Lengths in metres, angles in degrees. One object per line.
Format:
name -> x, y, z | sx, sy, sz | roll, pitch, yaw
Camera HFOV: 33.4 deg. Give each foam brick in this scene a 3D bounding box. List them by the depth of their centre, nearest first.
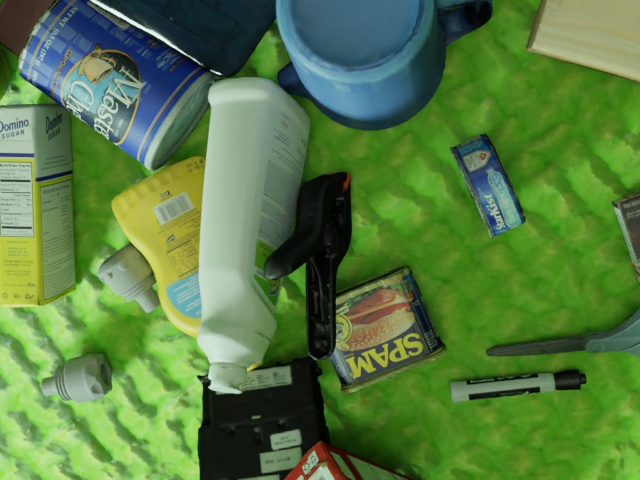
foam brick -> -0.250, -0.201, 0.951 | 0.051, 0.053, 0.078 | 36, 101, 1

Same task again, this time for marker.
marker -> 0.179, 0.131, 0.964 | 0.121, 0.020, 0.020 | -7, 97, 8

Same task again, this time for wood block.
wood block -> 0.283, -0.170, 0.872 | 0.206, 0.090, 0.090 | 17, 100, 4

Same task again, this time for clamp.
clamp -> -0.006, 0.001, 0.898 | 0.039, 0.120, 0.171 | -4, 56, 16

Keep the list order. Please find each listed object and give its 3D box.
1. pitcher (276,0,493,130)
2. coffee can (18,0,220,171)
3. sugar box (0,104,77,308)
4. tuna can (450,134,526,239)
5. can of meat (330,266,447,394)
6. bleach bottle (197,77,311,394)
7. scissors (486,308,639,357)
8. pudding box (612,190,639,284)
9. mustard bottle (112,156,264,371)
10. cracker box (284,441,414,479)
pitcher -> 0.044, -0.164, 0.825 | 0.145, 0.242, 0.149 | 29, 94, 4
coffee can -> -0.173, -0.141, 0.925 | 0.140, 0.102, 0.103 | 35, 101, 1
sugar box -> -0.255, -0.033, 0.956 | 0.048, 0.093, 0.176 | -1, 97, 6
tuna can -> 0.143, -0.047, 0.909 | 0.034, 0.086, 0.086 | -24, 95, 7
can of meat -> 0.051, 0.078, 0.954 | 0.102, 0.057, 0.084 | -23, 92, 9
bleach bottle -> -0.064, -0.001, 0.886 | 0.068, 0.102, 0.251 | -1, 71, 27
scissors -> 0.251, 0.077, 0.930 | 0.202, 0.016, 0.096 | 4, 132, 6
pudding box -> 0.319, -0.011, 0.916 | 0.113, 0.039, 0.090 | -19, 96, 10
mustard bottle -> -0.102, 0.028, 0.950 | 0.096, 0.058, 0.191 | -27, 86, -9
cracker box -> 0.030, 0.277, 0.924 | 0.213, 0.072, 0.164 | 31, 104, -39
